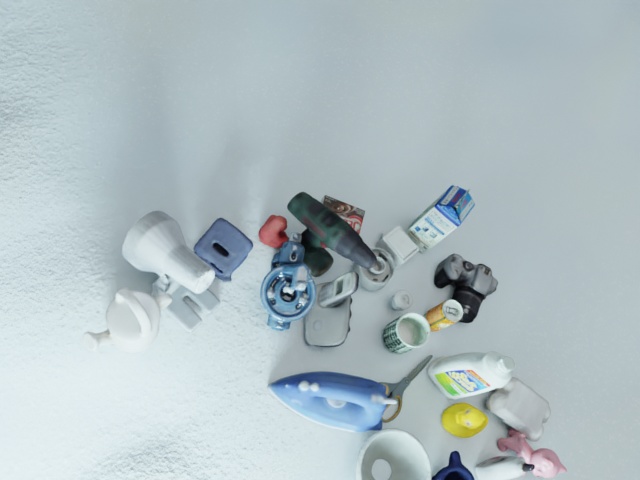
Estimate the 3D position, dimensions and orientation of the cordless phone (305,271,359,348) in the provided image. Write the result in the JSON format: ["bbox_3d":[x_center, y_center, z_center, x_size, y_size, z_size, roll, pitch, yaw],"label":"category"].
[{"bbox_3d":[0.034,0.149,1.235,0.094,0.185,0.147,8,66,-14],"label":"cordless phone"}]

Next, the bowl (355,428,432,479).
[{"bbox_3d":[0.143,0.482,1.196,0.168,0.074,0.167,7,67,-15],"label":"bowl"}]

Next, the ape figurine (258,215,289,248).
[{"bbox_3d":[-0.100,-0.026,1.315,0.076,0.092,0.078,-4,70,-19],"label":"ape figurine"}]

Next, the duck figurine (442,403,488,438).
[{"bbox_3d":[0.337,0.402,1.284,0.105,0.086,0.077,8,67,-15],"label":"duck figurine"}]

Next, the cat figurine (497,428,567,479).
[{"bbox_3d":[0.480,0.482,1.280,0.067,0.117,0.128,-37,83,-26],"label":"cat figurine"}]

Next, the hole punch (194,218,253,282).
[{"bbox_3d":[-0.213,0.023,1.260,0.108,0.091,0.101,39,63,1],"label":"hole punch"}]

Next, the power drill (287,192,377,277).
[{"bbox_3d":[0.012,0.005,1.273,0.229,0.208,0.076,45,63,4],"label":"power drill"}]

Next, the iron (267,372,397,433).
[{"bbox_3d":[0.028,0.322,1.186,0.259,0.141,0.118,14,65,-12],"label":"iron"}]

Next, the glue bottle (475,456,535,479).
[{"bbox_3d":[0.404,0.487,1.222,0.078,0.173,0.037,-17,74,-23],"label":"glue bottle"}]

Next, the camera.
[{"bbox_3d":[0.353,0.121,1.396,0.143,0.100,0.137,29,63,-5],"label":"camera"}]

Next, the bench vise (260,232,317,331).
[{"bbox_3d":[-0.069,0.072,1.214,0.122,0.219,0.207,-5,70,-19],"label":"bench vise"}]

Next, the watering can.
[{"bbox_3d":[-0.363,0.155,1.100,0.101,0.194,0.173,34,63,-2],"label":"watering can"}]

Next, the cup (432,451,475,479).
[{"bbox_3d":[0.270,0.510,1.213,0.092,0.095,0.118,11,66,-13],"label":"cup"}]

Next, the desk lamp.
[{"bbox_3d":[-0.288,0.062,1.151,0.203,0.213,0.118,42,63,2],"label":"desk lamp"}]

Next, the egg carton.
[{"bbox_3d":[0.464,0.392,1.339,0.150,0.069,0.107,36,63,-1],"label":"egg carton"}]
